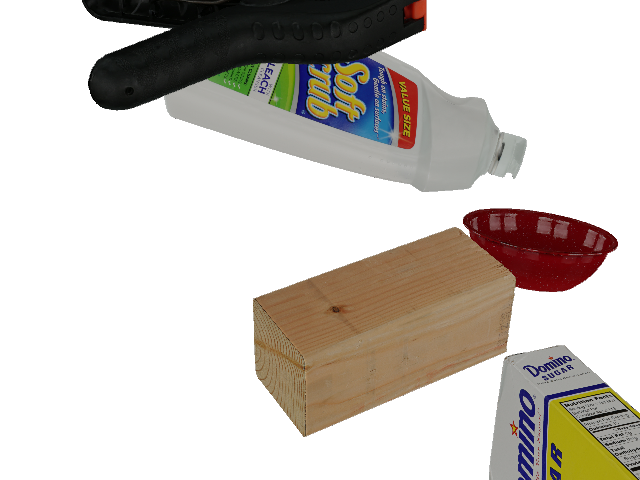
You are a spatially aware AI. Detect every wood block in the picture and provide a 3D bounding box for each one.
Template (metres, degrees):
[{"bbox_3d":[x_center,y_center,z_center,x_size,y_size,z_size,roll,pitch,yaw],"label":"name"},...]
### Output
[{"bbox_3d":[0.054,0.073,0.912,0.205,0.090,0.091,-18,40,-24],"label":"wood block"}]

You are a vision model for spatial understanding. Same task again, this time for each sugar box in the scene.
[{"bbox_3d":[0.145,0.135,0.518,0.048,0.093,0.176,-9,27,-23],"label":"sugar box"}]

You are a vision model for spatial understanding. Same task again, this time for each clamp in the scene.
[{"bbox_3d":[-0.032,-0.099,0.495,0.171,0.039,0.120,-5,41,-1],"label":"clamp"}]

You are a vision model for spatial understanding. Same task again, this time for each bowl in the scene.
[{"bbox_3d":[0.227,0.013,1.126,0.162,0.055,0.162,6,17,-2],"label":"bowl"}]

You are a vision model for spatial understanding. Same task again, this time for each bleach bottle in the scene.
[{"bbox_3d":[0.023,-0.100,0.756,0.251,0.102,0.068,17,-19,3],"label":"bleach bottle"}]
